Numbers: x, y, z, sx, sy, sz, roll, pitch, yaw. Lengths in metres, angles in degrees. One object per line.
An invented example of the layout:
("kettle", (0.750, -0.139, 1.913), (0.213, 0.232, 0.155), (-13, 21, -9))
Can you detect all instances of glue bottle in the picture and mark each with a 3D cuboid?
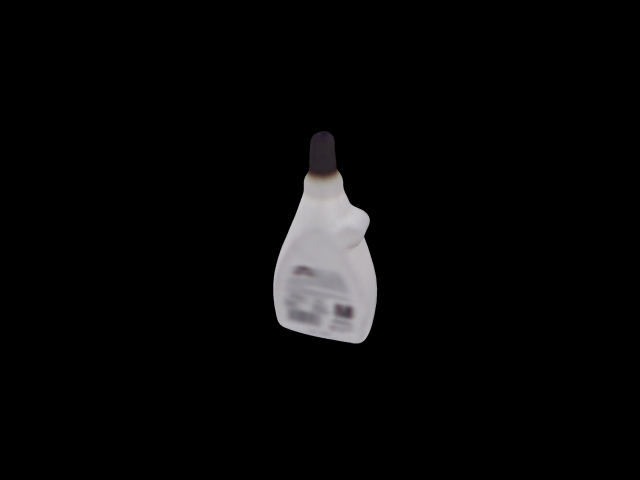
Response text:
("glue bottle", (0.004, 0.001, 0.400), (0.078, 0.173, 0.037), (11, 43, 13))
